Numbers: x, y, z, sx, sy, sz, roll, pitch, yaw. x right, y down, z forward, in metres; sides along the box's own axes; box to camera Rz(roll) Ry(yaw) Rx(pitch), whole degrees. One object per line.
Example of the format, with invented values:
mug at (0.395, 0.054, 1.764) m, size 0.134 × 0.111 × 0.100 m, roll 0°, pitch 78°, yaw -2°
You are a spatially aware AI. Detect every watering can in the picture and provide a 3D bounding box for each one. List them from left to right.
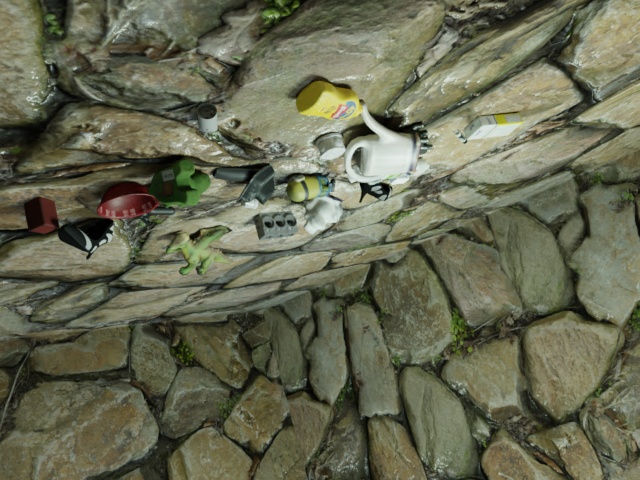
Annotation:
watering can at (0.186, -0.271, 1.483) m, size 0.224 × 0.106 × 0.340 m, roll -4°, pitch -29°, yaw -6°

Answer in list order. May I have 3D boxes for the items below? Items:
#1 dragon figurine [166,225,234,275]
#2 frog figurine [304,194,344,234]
dragon figurine at (-0.427, 0.028, 1.986) m, size 0.239 × 0.124 × 0.410 m, roll -36°, pitch -21°, yaw 31°
frog figurine at (0.006, -0.095, 1.888) m, size 0.137 × 0.159 × 0.124 m, roll 21°, pitch 6°, yaw -13°
